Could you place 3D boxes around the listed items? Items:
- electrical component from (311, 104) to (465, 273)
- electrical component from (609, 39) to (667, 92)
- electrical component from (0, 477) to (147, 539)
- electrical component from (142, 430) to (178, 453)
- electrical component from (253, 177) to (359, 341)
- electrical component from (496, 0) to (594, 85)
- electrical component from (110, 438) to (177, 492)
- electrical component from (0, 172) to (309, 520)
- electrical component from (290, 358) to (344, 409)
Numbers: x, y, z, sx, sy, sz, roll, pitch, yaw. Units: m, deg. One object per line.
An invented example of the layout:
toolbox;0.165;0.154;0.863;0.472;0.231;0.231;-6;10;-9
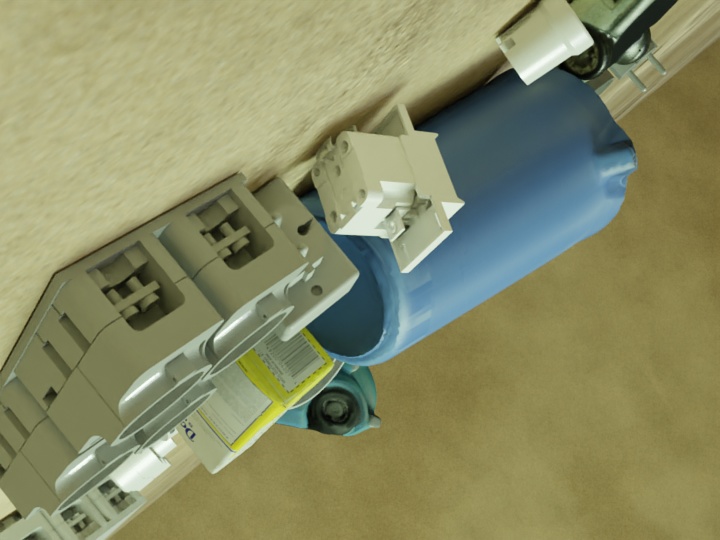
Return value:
electrical component;0.012;-0.044;0.563;0.064;0.081;0.042;0;149;-35
electrical component;0.198;-0.169;0.811;0.083;0.075;0.047;-41;175;15
electrical component;-0.282;0.241;0.983;0.089;0.061;0.150;-43;174;32
electrical component;-0.160;0.113;0.859;0.081;0.043;0.043;-37;174;-30
electrical component;-0.038;-0.009;0.532;0.047;0.065;0.076;-39;175;-15
electrical component;0.110;-0.138;0.645;0.046;0.040;0.040;-35;177;15
electrical component;-0.187;0.151;0.943;0.074;0.052;0.138;-39;175;-11
electrical component;-0.110;0.046;0.514;0.105;0.060;0.186;-36;174;-41
electrical component;-0.050;0.043;0.733;0.099;0.064;0.099;-38;147;-31
